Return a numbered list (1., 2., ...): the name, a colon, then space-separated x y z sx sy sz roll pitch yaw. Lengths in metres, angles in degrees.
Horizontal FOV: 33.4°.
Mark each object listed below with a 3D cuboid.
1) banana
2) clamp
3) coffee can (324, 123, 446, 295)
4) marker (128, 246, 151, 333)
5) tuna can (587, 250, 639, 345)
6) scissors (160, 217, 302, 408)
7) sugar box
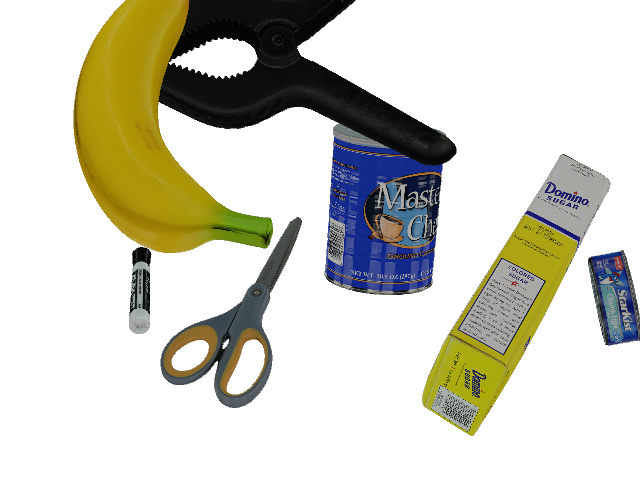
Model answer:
1. banana: -0.077 -0.057 0.482 0.069 0.037 0.198 -6 46 -17
2. clamp: -0.019 -0.108 0.660 0.210 0.164 0.036 -12 -19 -6
3. coffee can: 0.058 -0.032 0.980 0.103 0.140 0.103 3 16 -1
4. marker: -0.172 0.045 1.019 0.020 0.020 0.121 0 34 -8
5. tuna can: 0.273 0.054 0.993 0.034 0.086 0.086 -11 -2 12
6. scissors: -0.071 0.051 0.863 0.096 0.016 0.201 -1 44 7
7. sugar box: 0.130 0.034 0.699 0.048 0.176 0.093 31 -34 14
